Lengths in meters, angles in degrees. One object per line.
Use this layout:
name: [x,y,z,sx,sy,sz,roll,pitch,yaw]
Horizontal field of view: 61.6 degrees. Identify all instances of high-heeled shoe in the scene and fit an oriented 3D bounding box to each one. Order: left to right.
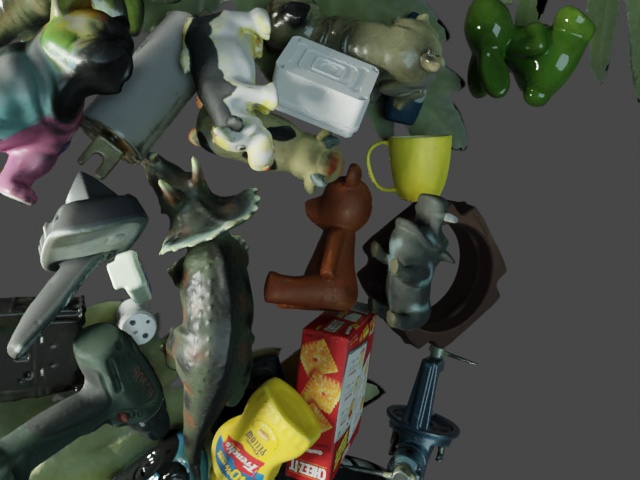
high-heeled shoe: [0.020,0.367,0.875,0.249,0.145,0.086,29,94,1]

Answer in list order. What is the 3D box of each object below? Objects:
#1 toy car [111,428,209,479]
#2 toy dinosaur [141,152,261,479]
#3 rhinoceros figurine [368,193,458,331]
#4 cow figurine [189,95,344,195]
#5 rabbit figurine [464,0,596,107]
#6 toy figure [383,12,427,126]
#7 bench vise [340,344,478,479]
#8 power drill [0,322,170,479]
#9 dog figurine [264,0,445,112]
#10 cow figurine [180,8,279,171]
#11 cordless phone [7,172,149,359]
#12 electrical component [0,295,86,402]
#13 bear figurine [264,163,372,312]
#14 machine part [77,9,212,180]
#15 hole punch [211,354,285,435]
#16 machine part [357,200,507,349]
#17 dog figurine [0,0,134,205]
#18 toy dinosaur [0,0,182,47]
toy car: [-0.208,0.339,0.723,0.162,0.109,0.102,-39,108,-8]
toy dinosaur: [-0.127,0.093,0.625,0.131,0.192,0.404,-5,82,-13]
rhinoceros figurine: [0.129,0.032,0.721,0.112,0.073,0.190,4,102,-23]
cow figurine: [-0.056,-0.120,0.665,0.195,0.127,0.085,17,100,-24]
rabbit figurine: [0.281,-0.283,0.799,0.170,0.121,0.159,27,99,-9]
toy figure: [0.129,-0.241,0.757,0.064,0.058,0.154,-6,109,-64]
bench vise: [0.153,0.283,0.840,0.223,0.129,0.240,13,91,-59]
power drill: [-0.273,0.222,0.625,0.207,0.086,0.231,-33,138,-36]
dog figurine: [0.037,-0.240,0.656,0.190,0.172,0.121,9,89,-33]
cow figurine: [-0.095,-0.155,0.569,0.098,0.068,0.167,-5,88,-17]
cordless phone: [-0.272,0.034,0.571,0.088,0.146,0.184,34,57,-16]
electrical component: [-0.349,0.128,0.638,0.134,0.058,0.114,-2,102,-24]
bear figurine: [0.003,-0.002,0.735,0.132,0.120,0.195,3,81,8]
machine part: [-0.184,-0.170,0.597,0.079,0.079,0.243,41,68,-27]
hole punch: [-0.100,0.234,0.770,0.116,0.092,0.142,-8,113,10]
machine part: [0.173,0.049,0.833,0.201,0.087,0.201,-39,114,-11]
dog figurine: [-0.278,-0.153,0.509,0.219,0.192,0.108,-60,154,-11]
toy dinosaur: [-0.259,-0.287,0.547,0.471,0.105,0.198,-41,120,2]
